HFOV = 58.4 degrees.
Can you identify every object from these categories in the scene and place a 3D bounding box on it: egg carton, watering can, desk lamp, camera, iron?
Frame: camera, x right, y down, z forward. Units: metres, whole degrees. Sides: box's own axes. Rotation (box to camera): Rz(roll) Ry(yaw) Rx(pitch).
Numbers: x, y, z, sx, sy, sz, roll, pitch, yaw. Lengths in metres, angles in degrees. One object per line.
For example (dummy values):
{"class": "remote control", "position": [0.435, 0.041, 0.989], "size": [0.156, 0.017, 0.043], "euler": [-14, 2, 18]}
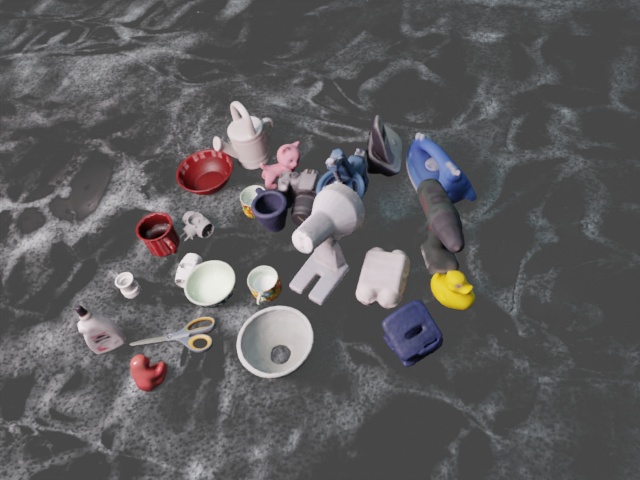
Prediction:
{"class": "egg carton", "position": [0.145, 0.086, 1.306], "size": [0.107, 0.069, 0.150], "euler": [7, 55, 15]}
{"class": "watering can", "position": [-0.207, -0.290, 1.568], "size": [0.100, 0.194, 0.173], "euler": [25, 61, 25]}
{"class": "desk lamp", "position": [0.012, 0.005, 1.298], "size": [0.117, 0.214, 0.203], "euler": [24, 61, 25]}
{"class": "camera", "position": [-0.046, -0.110, 1.465], "size": [0.143, 0.101, 0.137], "euler": [6, 55, 14]}
{"class": "iron", "position": [0.286, -0.194, 1.447], "size": [0.119, 0.142, 0.257], "euler": [-25, 53, -9]}

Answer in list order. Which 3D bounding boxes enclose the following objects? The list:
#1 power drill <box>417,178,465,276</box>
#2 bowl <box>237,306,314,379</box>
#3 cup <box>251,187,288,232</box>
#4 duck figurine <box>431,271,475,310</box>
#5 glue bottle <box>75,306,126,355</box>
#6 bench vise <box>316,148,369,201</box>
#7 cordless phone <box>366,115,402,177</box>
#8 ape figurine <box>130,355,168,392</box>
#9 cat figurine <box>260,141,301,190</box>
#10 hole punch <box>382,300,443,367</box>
{"class": "power drill", "position": [0.270, -0.016, 1.274], "size": [0.075, 0.209, 0.229], "euler": [-13, 52, 0]}
{"class": "bowl", "position": [-0.090, 0.230, 1.234], "size": [0.167, 0.075, 0.167], "euler": [-4, 53, 6]}
{"class": "cup", "position": [-0.128, -0.073, 1.455], "size": [0.092, 0.095, 0.117], "euler": [-29, 54, -12]}
{"class": "duck figurine", "position": [0.294, 0.098, 1.262], "size": [0.104, 0.086, 0.078], "euler": [33, 65, 29]}
{"class": "glue bottle", "position": [-0.497, 0.193, 1.267], "size": [0.078, 0.173, 0.037], "euler": [-26, 53, -10]}
{"class": "bench vise", "position": [0.051, -0.164, 1.414], "size": [0.121, 0.220, 0.207], "euler": [0, 53, 10]}
{"class": "cordless phone", "position": [0.166, -0.272, 1.498], "size": [0.094, 0.185, 0.147], "euler": [0, 53, 10]}
{"class": "ape figurine", "position": [-0.377, 0.279, 1.234], "size": [0.077, 0.092, 0.076], "euler": [13, 57, 18]}
{"class": "cat figurine", "position": [-0.102, -0.210, 1.538], "size": [0.128, 0.118, 0.067], "euler": [-22, 53, -7]}
{"class": "hole punch", "position": [0.196, 0.195, 1.202], "size": [0.109, 0.091, 0.101], "euler": [-30, 54, -13]}
